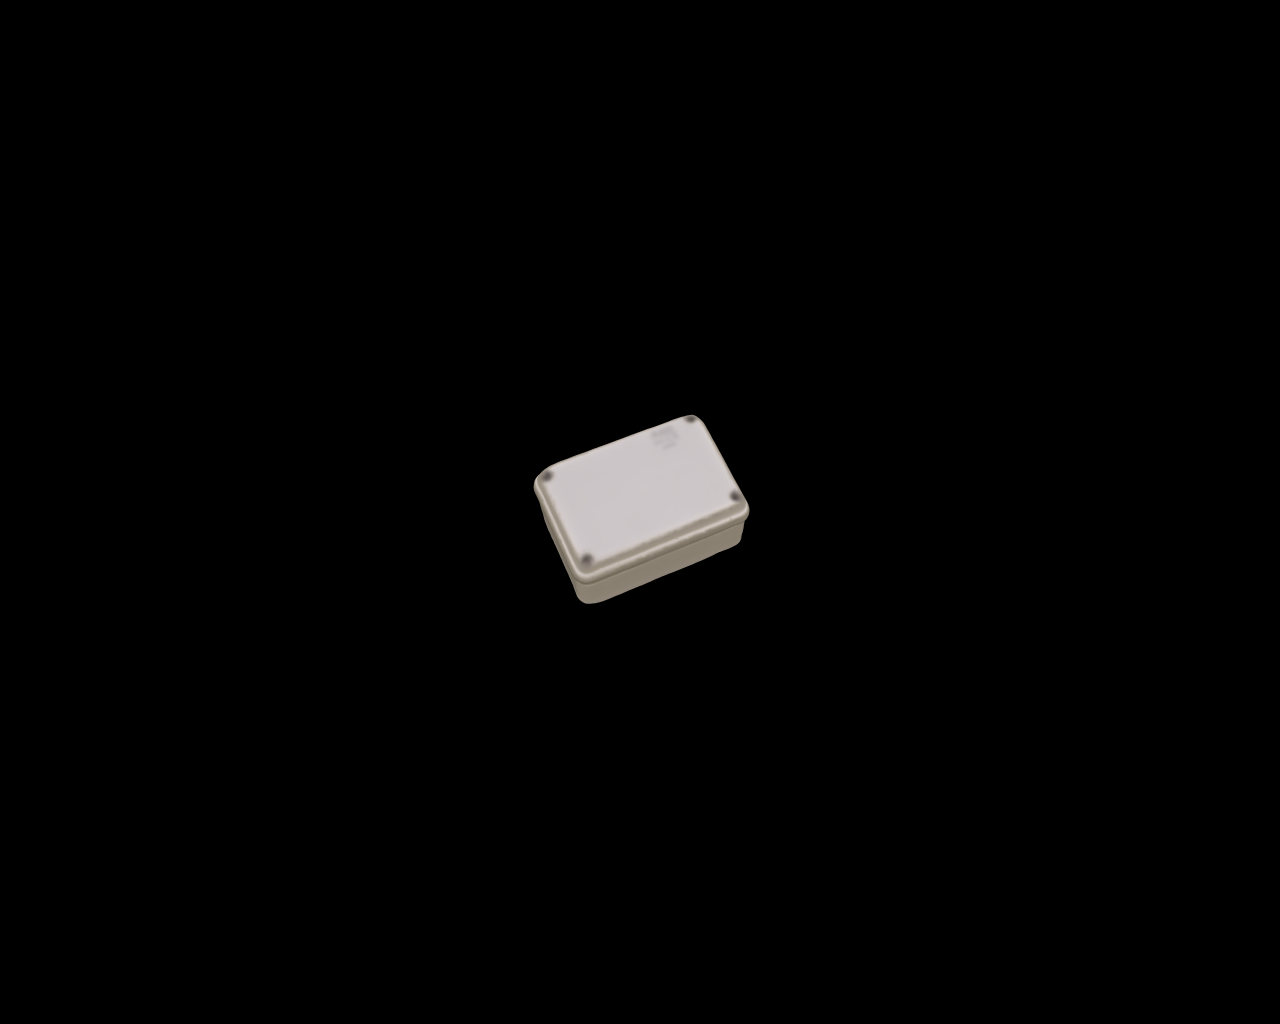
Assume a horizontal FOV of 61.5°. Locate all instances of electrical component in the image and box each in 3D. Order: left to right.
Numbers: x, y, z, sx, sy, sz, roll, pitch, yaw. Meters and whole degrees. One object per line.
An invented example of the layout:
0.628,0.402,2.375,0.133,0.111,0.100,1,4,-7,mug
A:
0.001,-0.003,0.650,0.113,0.078,0.057,-22,-25,-10,electrical component
